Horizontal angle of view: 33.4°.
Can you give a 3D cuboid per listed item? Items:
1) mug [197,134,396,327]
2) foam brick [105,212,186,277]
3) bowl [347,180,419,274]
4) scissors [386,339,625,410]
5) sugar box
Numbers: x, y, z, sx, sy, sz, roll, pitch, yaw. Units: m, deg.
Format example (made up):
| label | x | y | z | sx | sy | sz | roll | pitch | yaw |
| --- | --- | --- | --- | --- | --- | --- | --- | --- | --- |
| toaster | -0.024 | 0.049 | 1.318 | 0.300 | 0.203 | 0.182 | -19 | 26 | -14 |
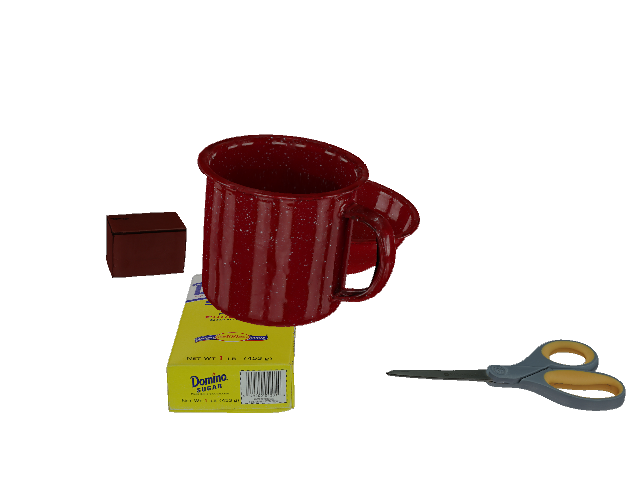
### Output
| label | x | y | z | sx | sy | sz | roll | pitch | yaw |
| --- | --- | --- | --- | --- | --- | --- | --- | --- | --- |
| mug | -0.013 | -0.002 | 0.587 | 0.117 | 0.081 | 0.093 | 16 | 26 | 22 |
| foam brick | -0.184 | 0.004 | 1.124 | 0.078 | 0.051 | 0.053 | -4 | 23 | -17 |
| bowl | 0.012 | -0.013 | 1.030 | 0.162 | 0.055 | 0.162 | 8 | 26 | -4 |
| scissors | 0.161 | 0.107 | 0.924 | 0.202 | 0.016 | 0.096 | 10 | 29 | 6 |
| sugar box | -0.066 | 0.076 | 0.849 | 0.093 | 0.048 | 0.176 | 0 | 23 | -1 |
